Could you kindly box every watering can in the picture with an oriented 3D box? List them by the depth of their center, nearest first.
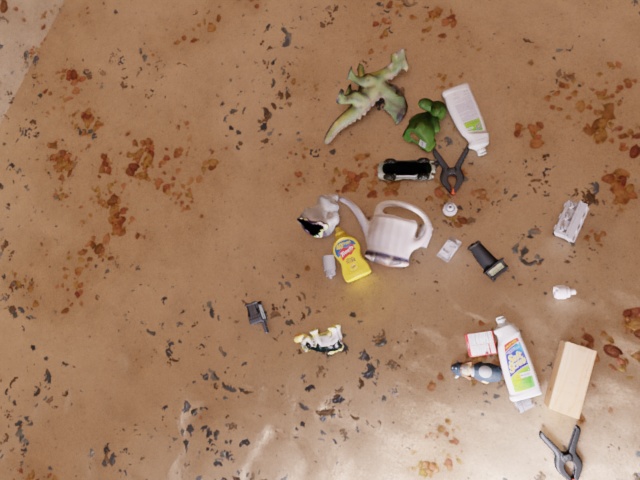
[{"bbox_3d":[0.206,-0.032,1.760,0.349,0.225,0.103,12,-4,25],"label":"watering can"}]

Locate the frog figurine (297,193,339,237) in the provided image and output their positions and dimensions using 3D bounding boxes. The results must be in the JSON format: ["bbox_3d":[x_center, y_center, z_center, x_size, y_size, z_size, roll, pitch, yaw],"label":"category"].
[{"bbox_3d":[0.006,-0.092,1.824,0.137,0.120,0.163,2,44,29],"label":"frog figurine"}]

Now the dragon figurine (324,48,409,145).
[{"bbox_3d":[0.193,-0.494,1.838,0.243,0.408,0.122,23,6,7],"label":"dragon figurine"}]
